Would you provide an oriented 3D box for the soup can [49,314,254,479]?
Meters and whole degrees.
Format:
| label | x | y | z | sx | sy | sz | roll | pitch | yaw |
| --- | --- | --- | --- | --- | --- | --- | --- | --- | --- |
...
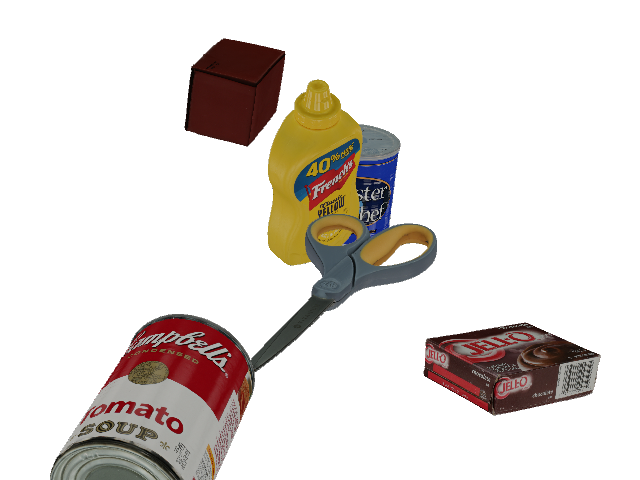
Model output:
| label | x | y | z | sx | sy | sz | roll | pitch | yaw |
| --- | --- | --- | --- | --- | --- | --- | --- | --- | --- |
| soup can | -0.077 | 0.090 | 0.504 | 0.068 | 0.068 | 0.102 | 0 | 28 | 14 |

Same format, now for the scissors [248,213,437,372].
| label | x | y | z | sx | sy | sz | roll | pitch | yaw |
| --- | --- | --- | --- | --- | --- | --- | --- | --- | --- |
| scissors | -0.005 | 0.024 | 0.667 | 0.096 | 0.016 | 0.201 | 23 | 34 | 36 |

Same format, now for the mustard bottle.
| label | x | y | z | sx | sy | sz | roll | pitch | yaw |
| --- | --- | --- | --- | --- | --- | --- | --- | --- | --- |
| mustard bottle | -0.004 | -0.068 | 0.982 | 0.096 | 0.192 | 0.058 | -30 | 54 | -26 |

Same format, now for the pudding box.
| label | x | y | z | sx | sy | sz | roll | pitch | yaw |
| --- | --- | --- | --- | --- | --- | --- | --- | --- | --- |
| pudding box | 0.154 | 0.102 | 0.867 | 0.113 | 0.039 | 0.090 | -3 | 16 | -32 |

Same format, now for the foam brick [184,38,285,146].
| label | x | y | z | sx | sy | sz | roll | pitch | yaw |
| --- | --- | --- | --- | --- | --- | --- | --- | --- | --- |
| foam brick | -0.064 | -0.114 | 0.810 | 0.053 | 0.051 | 0.078 | 15 | 30 | 9 |

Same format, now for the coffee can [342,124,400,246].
| label | x | y | z | sx | sy | sz | roll | pitch | yaw |
| --- | --- | --- | --- | --- | --- | --- | --- | --- | --- |
| coffee can | 0.041 | -0.062 | 1.334 | 0.103 | 0.140 | 0.103 | 4 | 27 | -2 |
